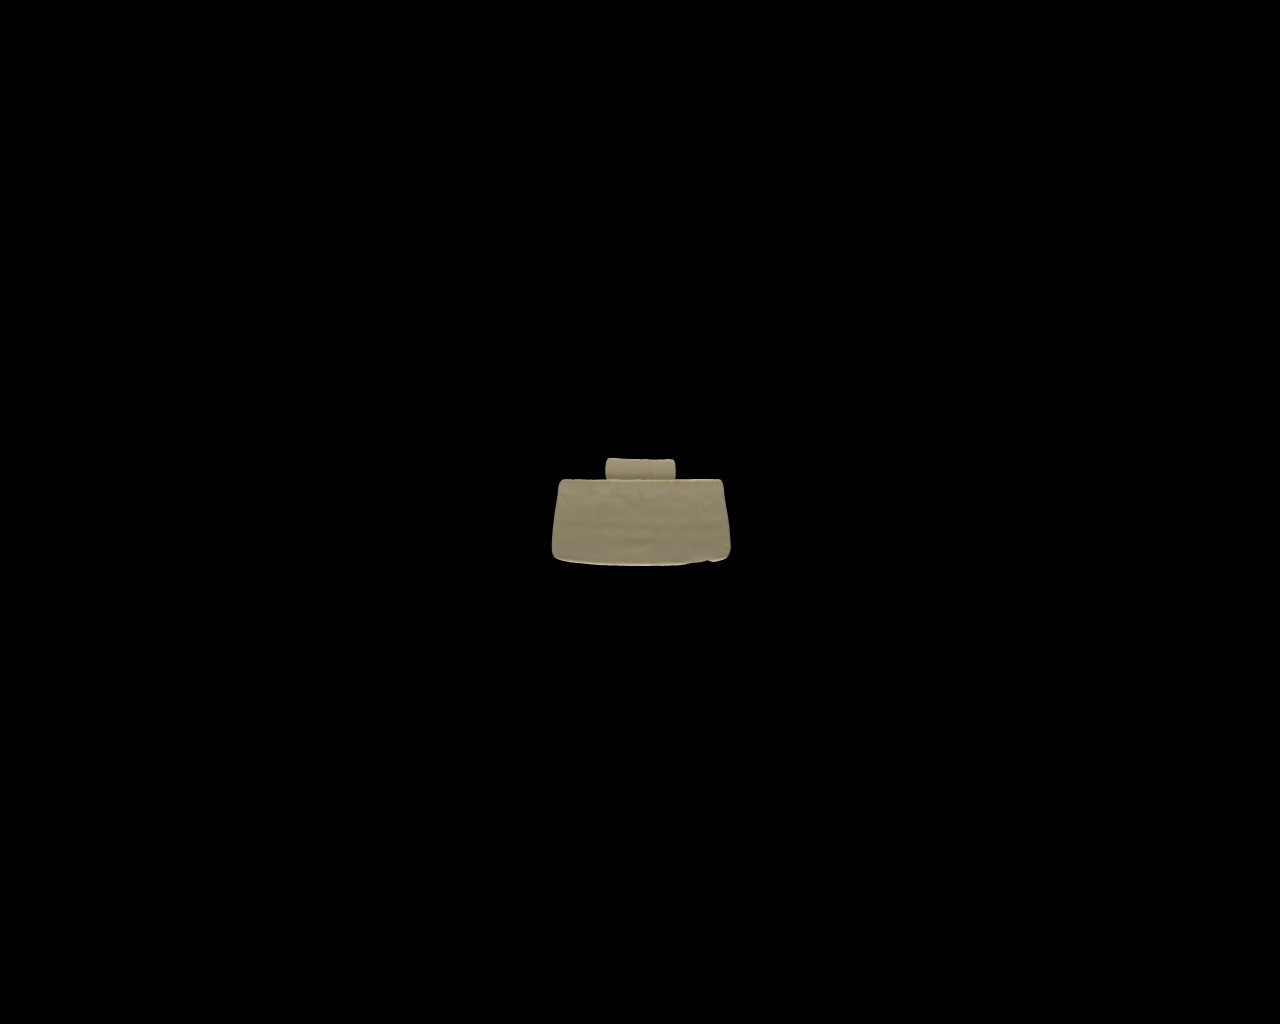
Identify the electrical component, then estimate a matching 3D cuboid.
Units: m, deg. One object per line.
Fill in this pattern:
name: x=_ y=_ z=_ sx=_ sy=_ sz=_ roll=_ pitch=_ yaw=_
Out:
electrical component: x=0.001 y=-0.003 z=0.650 sx=0.108 sy=0.060 sz=0.108 roll=0 pitch=3 yaw=0
